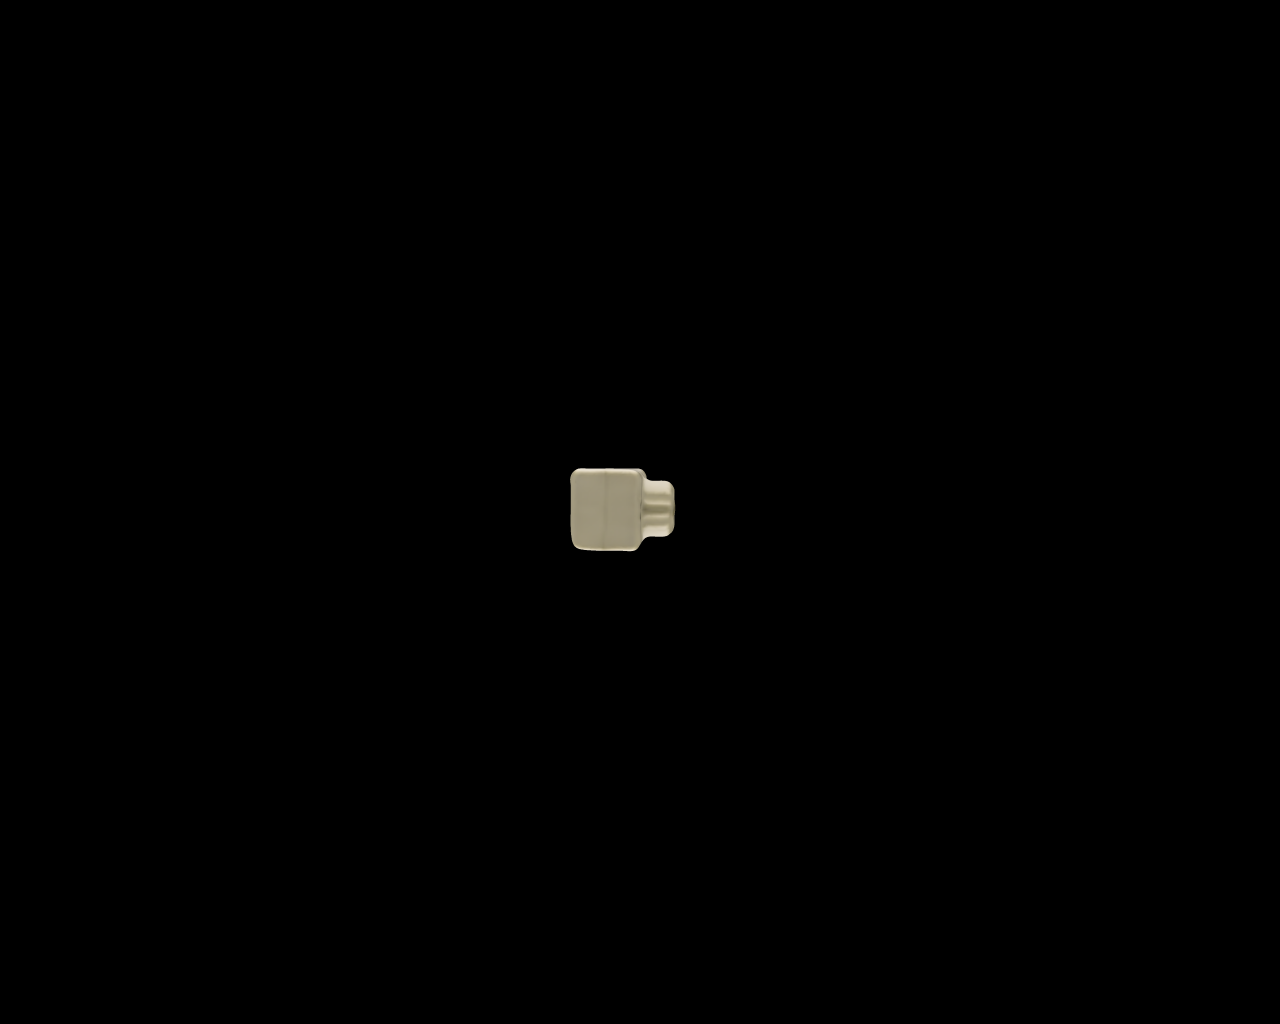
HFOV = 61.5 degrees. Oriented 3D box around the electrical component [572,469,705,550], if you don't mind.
[{"bbox_3d":[0.001,-0.003,0.650,0.077,0.047,0.066,0,2,4],"label":"electrical component"}]
